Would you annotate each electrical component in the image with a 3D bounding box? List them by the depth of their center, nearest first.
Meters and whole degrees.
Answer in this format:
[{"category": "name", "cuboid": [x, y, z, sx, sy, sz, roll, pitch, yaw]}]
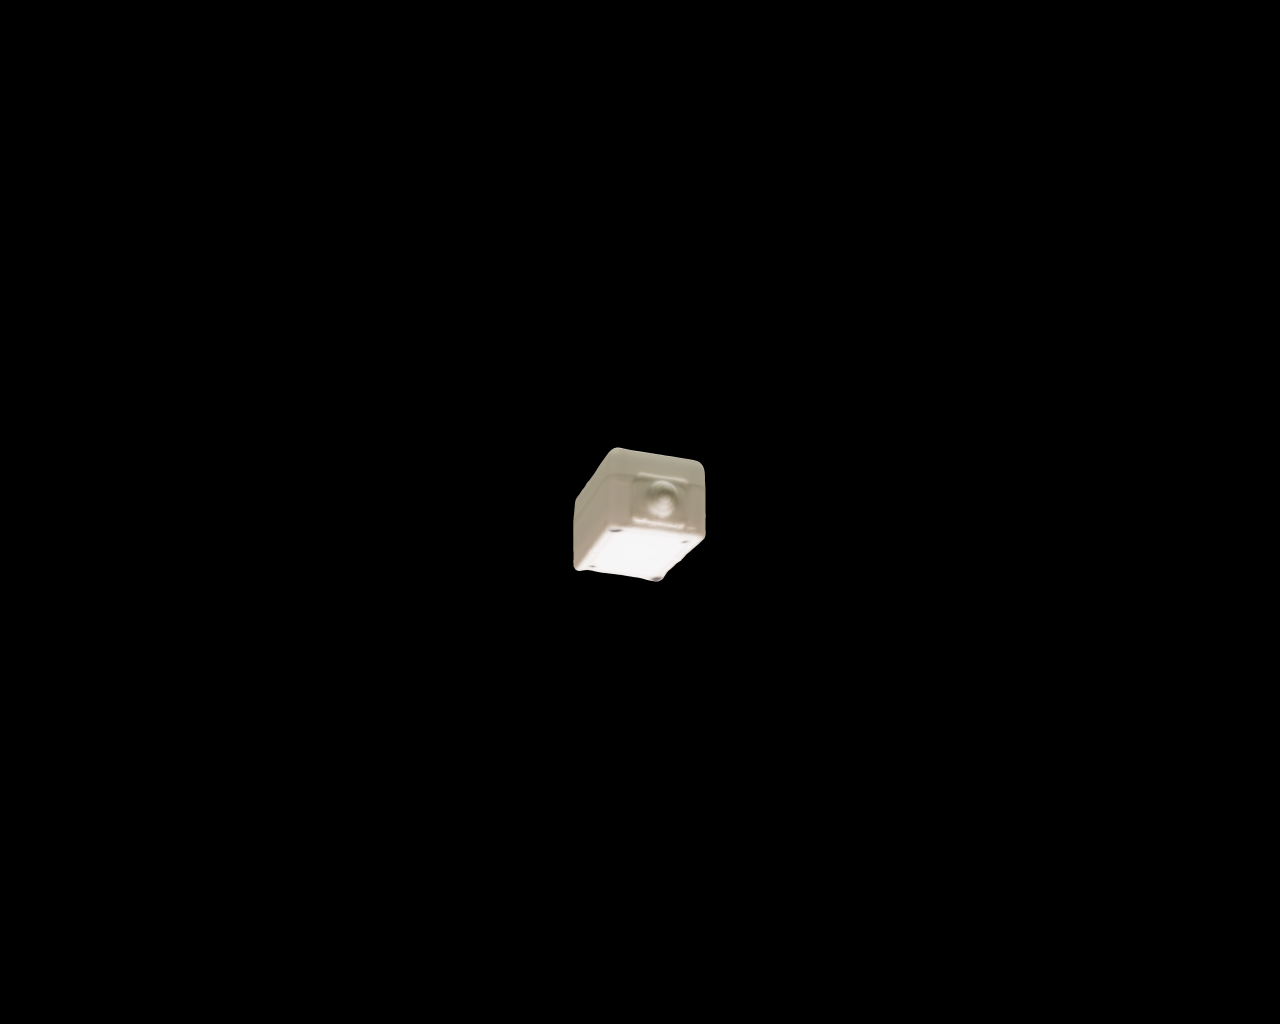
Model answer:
[{"category": "electrical component", "cuboid": [0.001, -0.003, 0.650, 0.062, 0.061, 0.096, 8, -26, -18]}]
